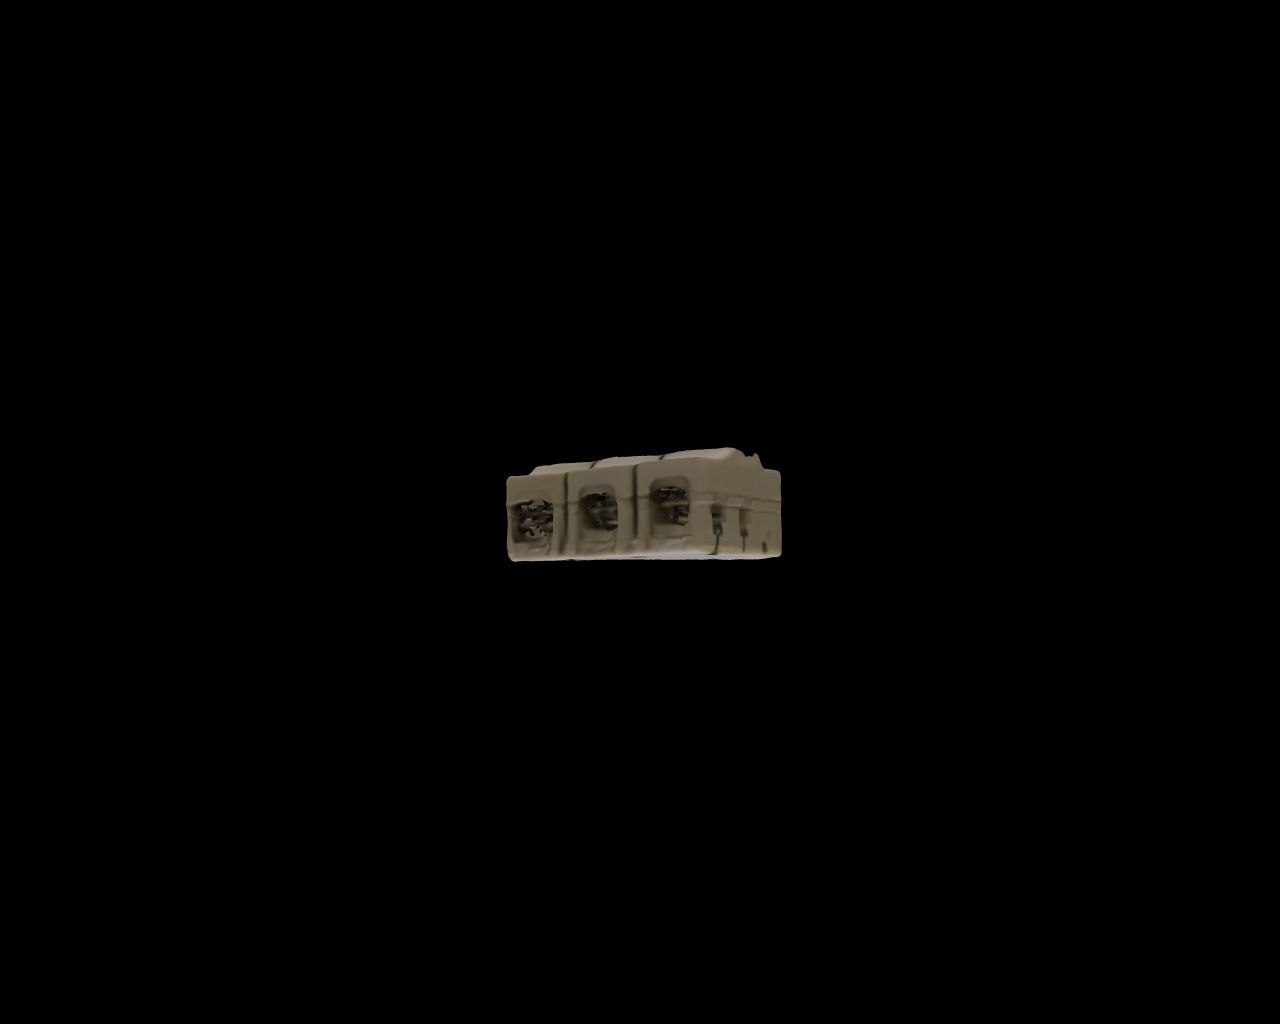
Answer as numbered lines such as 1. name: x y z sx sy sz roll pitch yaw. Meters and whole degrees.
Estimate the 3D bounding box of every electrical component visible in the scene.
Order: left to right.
1. electrical component: 0.001 -0.003 0.650 0.150 0.061 0.089 -3 -5 37
